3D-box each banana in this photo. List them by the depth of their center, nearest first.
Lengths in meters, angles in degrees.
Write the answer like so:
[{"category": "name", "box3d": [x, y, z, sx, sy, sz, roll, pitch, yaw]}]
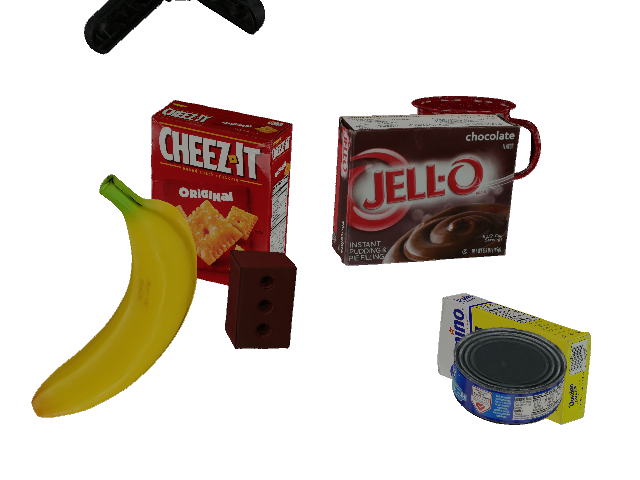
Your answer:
[{"category": "banana", "box3d": [-0.115, 0.042, 0.625, 0.069, 0.198, 0.037, 20, 36, -8]}]

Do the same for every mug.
[{"category": "mug", "box3d": [0.140, -0.084, 0.965, 0.117, 0.081, 0.093, 4, 16, 13]}]

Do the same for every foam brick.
[{"category": "foam brick", "box3d": [-0.055, 0.053, 0.962, 0.053, 0.078, 0.051, 1, 14, -15]}]

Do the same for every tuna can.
[{"category": "tuna can", "box3d": [0.144, 0.103, 0.820, 0.086, 0.034, 0.086, 0, 28, 0]}]

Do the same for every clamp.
[{"category": "clamp", "box3d": [-0.094, -0.188, 0.761, 0.120, 0.039, 0.171, 2, 45, 2]}]

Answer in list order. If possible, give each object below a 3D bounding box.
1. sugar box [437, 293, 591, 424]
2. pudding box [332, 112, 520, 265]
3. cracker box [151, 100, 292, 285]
[{"category": "sugar box", "box3d": [0.202, 0.122, 1.140, 0.048, 0.093, 0.177, -9, 17, -41]}, {"category": "pudding box", "box3d": [0.066, -0.034, 0.682, 0.113, 0.090, 0.039, -4, 25, -15]}, {"category": "cracker box", "box3d": [-0.126, -0.052, 1.332, 0.164, 0.214, 0.072, 13, 29, 16]}]
